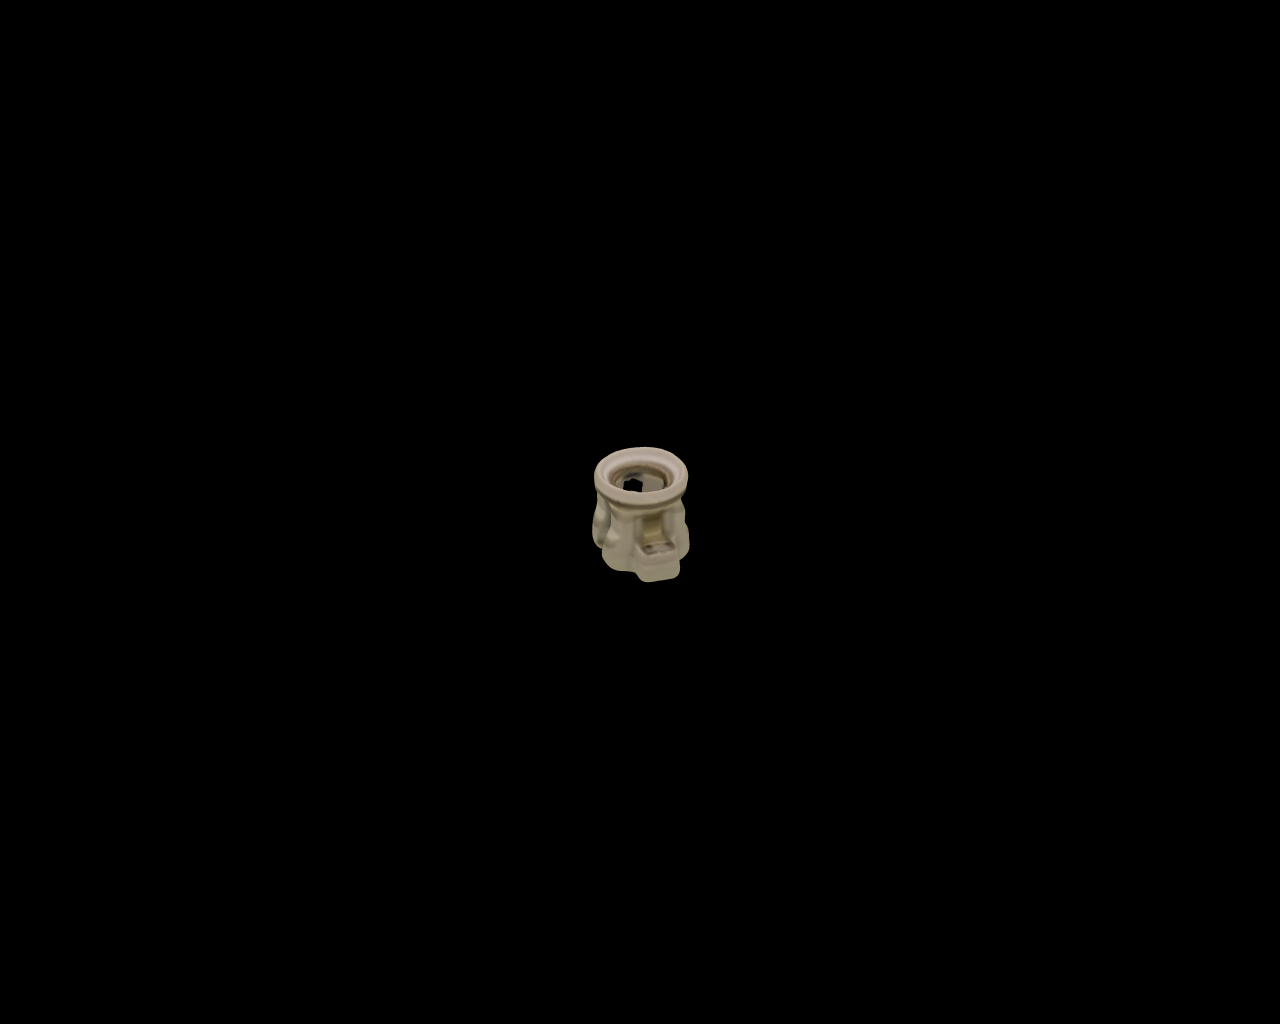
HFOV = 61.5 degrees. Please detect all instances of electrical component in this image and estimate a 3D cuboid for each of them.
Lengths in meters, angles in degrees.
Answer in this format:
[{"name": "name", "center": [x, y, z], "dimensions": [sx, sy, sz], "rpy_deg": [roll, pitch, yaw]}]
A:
[{"name": "electrical component", "center": [0.001, -0.003, 0.650], "dimensions": [0.058, 0.056, 0.078], "rpy_deg": [-10, 35, -15]}]
